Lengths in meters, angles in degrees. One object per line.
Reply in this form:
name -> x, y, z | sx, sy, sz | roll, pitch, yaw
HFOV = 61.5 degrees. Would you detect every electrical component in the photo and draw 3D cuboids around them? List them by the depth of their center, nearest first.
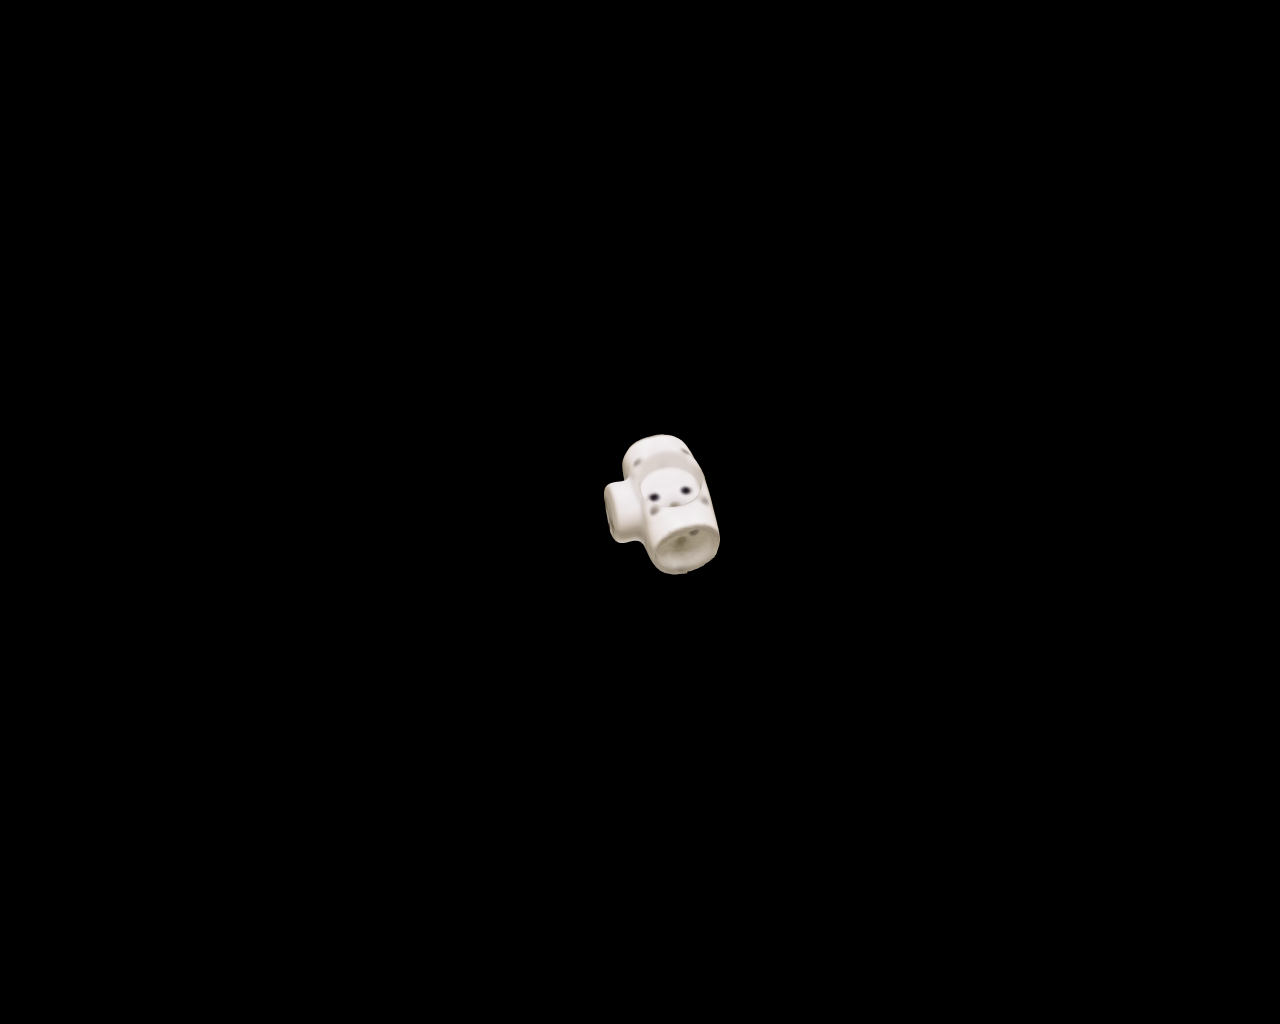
electrical component -> 0.001, -0.003, 0.650 | 0.079, 0.077, 0.044 | -11, -39, -9
